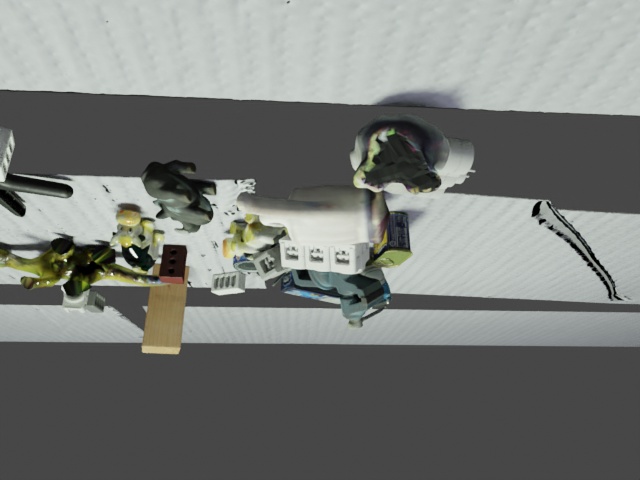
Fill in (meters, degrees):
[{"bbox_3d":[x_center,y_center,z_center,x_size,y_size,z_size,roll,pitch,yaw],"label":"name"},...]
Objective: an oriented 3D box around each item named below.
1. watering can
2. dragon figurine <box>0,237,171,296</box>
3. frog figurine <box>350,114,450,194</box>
[{"bbox_3d":[0.003,-0.043,0.850,0.224,0.104,0.347,-2,177,8],"label":"watering can"},{"bbox_3d":[-0.572,0.067,1.222,0.408,0.123,0.242,15,171,-30],"label":"dragon figurine"},{"bbox_3d":[0.115,-0.123,0.740,0.137,0.122,0.161,-17,-170,17],"label":"frog figurine"}]
